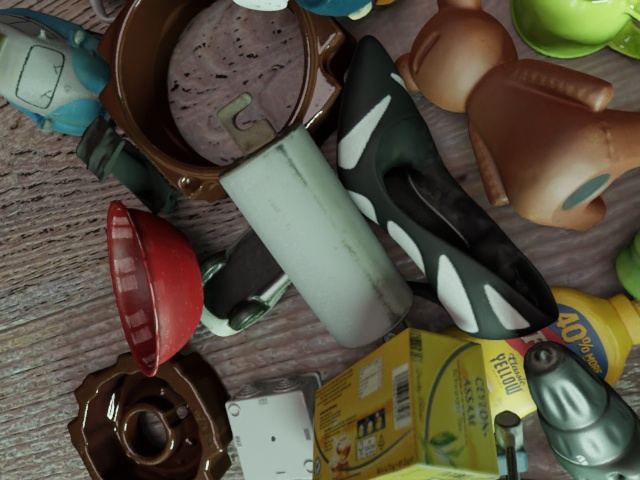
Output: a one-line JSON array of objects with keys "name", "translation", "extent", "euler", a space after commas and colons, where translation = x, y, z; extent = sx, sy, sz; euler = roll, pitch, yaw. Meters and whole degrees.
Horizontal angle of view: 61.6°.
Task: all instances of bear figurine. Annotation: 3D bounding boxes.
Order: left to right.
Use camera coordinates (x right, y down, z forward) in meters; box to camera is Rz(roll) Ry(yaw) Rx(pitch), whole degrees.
[{"name": "bear figurine", "translation": [0.154, -0.106, 0.423], "extent": [0.196, 0.132, 0.120], "euler": [61, 139, 30]}]

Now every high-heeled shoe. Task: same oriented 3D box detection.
[{"name": "high-heeled shoe", "translation": [0.097, -0.040, 0.411], "extent": [0.145, 0.086, 0.248], "euler": [3, 113, 47]}]

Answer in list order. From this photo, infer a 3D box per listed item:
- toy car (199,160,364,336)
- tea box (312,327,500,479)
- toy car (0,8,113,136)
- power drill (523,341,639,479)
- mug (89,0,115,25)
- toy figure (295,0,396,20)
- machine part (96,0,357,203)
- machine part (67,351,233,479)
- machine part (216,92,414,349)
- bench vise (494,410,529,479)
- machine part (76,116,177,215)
[{"name": "toy car", "translation": [-0.043, 0.010, 0.506], "extent": [0.201, 0.056, 0.073], "euler": [-43, 78, 14]}, {"name": "tea box", "translation": [0.056, 0.147, 0.424], "extent": [0.068, 0.169, 0.098], "euler": [15, 56, -18]}, {"name": "toy car", "translation": [-0.279, -0.173, 0.524], "extent": [0.162, 0.103, 0.109], "euler": [30, 101, 8]}, {"name": "power drill", "translation": [0.238, 0.180, 0.347], "extent": [0.086, 0.208, 0.231], "euler": [-45, 126, -10]}, {"name": "mug", "translation": [-0.200, -0.260, 0.511], "extent": [0.107, 0.081, 0.109], "euler": [-1, 102, 27]}, {"name": "toy figure", "translation": [0.037, -0.216, 0.422], "extent": [0.058, 0.154, 0.064], "euler": [27, 132, 26]}, {"name": "machine part", "translation": [-0.083, -0.148, 0.483], "extent": [0.201, 0.087, 0.201], "euler": [-44, 85, 14]}, {"name": "machine part", "translation": [-0.171, 0.195, 0.558], "extent": [0.180, 0.056, 0.179], "euler": [1, 94, 16]}, {"name": "machine part", "translation": [-0.001, -0.001, 0.419], "extent": [0.079, 0.079, 0.243], "euler": [-31, 106, 16]}, {"name": "bench vise", "translation": [0.136, 0.245, 0.438], "extent": [0.224, 0.129, 0.240], "euler": [-8, 111, 8]}, {"name": "machine part", "translation": [-0.175, -0.065, 0.491], "extent": [0.039, 0.139, 0.084], "euler": [-37, 84, -4]}]
